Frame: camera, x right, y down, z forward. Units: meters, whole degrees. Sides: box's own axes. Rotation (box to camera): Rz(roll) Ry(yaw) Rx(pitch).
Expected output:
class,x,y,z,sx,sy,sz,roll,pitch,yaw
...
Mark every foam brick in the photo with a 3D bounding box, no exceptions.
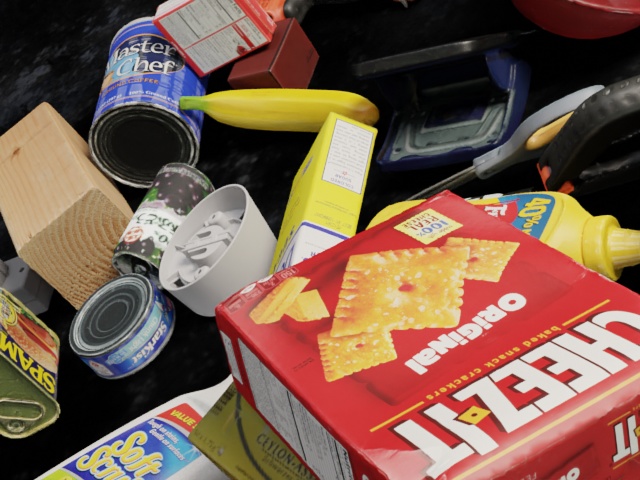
class,x,y,z,sx,sy,sz,roll,pitch,yaw
foam brick,-0.043,-0.161,1.001,0.051,0.053,0.078,-8,45,32

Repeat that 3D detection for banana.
class,x,y,z,sx,sy,sz,roll,pitch,yaw
banana,-0.026,-0.111,0.933,0.198,0.037,0.069,5,19,30

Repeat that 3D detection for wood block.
class,x,y,z,sx,sy,sz,roll,pitch,yaw
wood block,-0.243,-0.038,1.004,0.091,0.090,0.206,-40,38,-1

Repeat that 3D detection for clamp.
class,x,y,z,sx,sy,sz,roll,pitch,yaw
clamp,0.234,-0.084,0.670,0.210,0.164,0.036,-38,50,37

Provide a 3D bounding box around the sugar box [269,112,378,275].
class,x,y,z,sx,sy,sz,roll,pitch,yaw
sugar box,-0.005,0.001,0.777,0.093,0.048,0.176,120,170,-49

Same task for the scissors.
class,x,y,z,sx,sy,sz,roll,pitch,yaw
scissors,0.140,-0.057,0.767,0.202,0.096,0.016,-35,64,50

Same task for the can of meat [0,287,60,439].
class,x,y,z,sx,sy,sz,roll,pitch,yaw
can of meat,-0.257,0.097,0.868,0.057,0.102,0.084,-29,36,11

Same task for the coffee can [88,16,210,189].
class,x,y,z,sx,sy,sz,roll,pitch,yaw
coffee can,-0.161,-0.133,1.025,0.103,0.102,0.140,-21,41,20

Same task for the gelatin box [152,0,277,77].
class,x,y,z,sx,sy,sz,roll,pitch,yaw
gelatin box,-0.096,-0.199,0.978,0.089,0.073,0.030,-21,38,29

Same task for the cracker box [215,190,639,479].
class,x,y,z,sx,sy,sz,roll,pitch,yaw
cracker box,0.064,0.063,0.537,0.164,0.072,0.214,-26,31,-19

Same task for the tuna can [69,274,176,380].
class,x,y,z,sx,sy,sz,roll,pitch,yaw
tuna can,-0.162,0.070,0.874,0.086,0.033,0.086,-22,40,20

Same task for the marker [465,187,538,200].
class,x,y,z,sx,sy,sz,roll,pitch,yaw
marker,0.103,-0.021,0.768,0.121,0.020,0.020,-8,46,32

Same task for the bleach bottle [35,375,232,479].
class,x,y,z,sx,sy,sz,roll,pitch,yaw
bleach bottle,-0.109,0.155,0.723,0.251,0.068,0.103,-36,38,-1

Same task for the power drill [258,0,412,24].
class,x,y,z,sx,sy,sz,roll,pitch,yaw
power drill,0.027,-0.281,1.068,0.188,0.057,0.184,-6,51,38

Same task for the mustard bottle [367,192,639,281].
class,x,y,z,sx,sy,sz,roll,pitch,yaw
mustard bottle,0.118,0.009,0.694,0.192,0.058,0.096,-3,37,35

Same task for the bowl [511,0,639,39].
class,x,y,z,sx,sy,sz,roll,pitch,yaw
bowl,0.196,-0.203,0.816,0.162,0.055,0.162,7,48,-9
